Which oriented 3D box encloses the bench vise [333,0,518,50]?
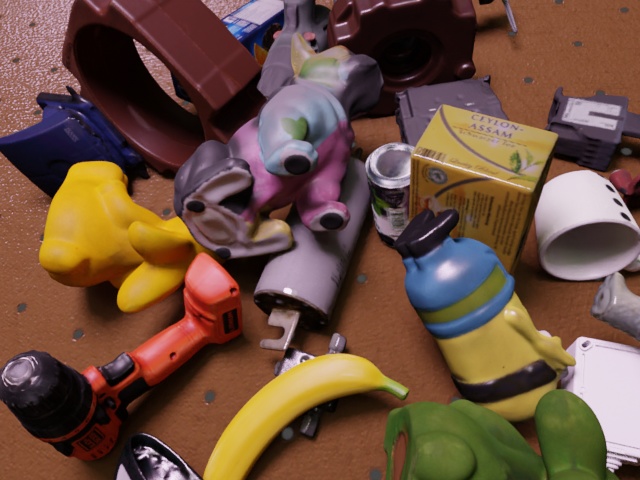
[{"bbox_3d":[0.128,-0.313,0.657,0.241,0.223,0.129,-6,80,-7],"label":"bench vise"}]

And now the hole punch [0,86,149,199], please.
[{"bbox_3d":[-0.288,-0.102,0.624,0.116,0.142,0.092,10,56,32],"label":"hole punch"}]

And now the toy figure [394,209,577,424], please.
[{"bbox_3d":[0.123,0.064,0.433,0.089,0.082,0.180,-36,100,10],"label":"toy figure"}]

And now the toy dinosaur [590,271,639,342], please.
[{"bbox_3d":[0.283,0.108,0.310,0.192,0.131,0.405,14,51,6],"label":"toy dinosaur"}]

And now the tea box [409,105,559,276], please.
[{"bbox_3d":[0.133,-0.023,0.469,0.098,0.169,0.068,22,59,21],"label":"tea box"}]

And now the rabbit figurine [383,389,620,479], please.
[{"bbox_3d":[0.138,0.164,0.374,0.170,0.159,0.121,12,48,-1],"label":"rabbit figurine"}]

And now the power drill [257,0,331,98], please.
[{"bbox_3d":[-0.029,-0.280,0.636,0.086,0.207,0.232,4,35,17],"label":"power drill"}]

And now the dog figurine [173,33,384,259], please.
[{"bbox_3d":[-0.033,-0.102,0.513,0.192,0.108,0.219,-17,43,23],"label":"dog figurine"}]

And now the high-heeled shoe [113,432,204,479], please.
[{"bbox_3d":[-0.051,0.207,0.360,0.249,0.086,0.145,-10,86,33],"label":"high-heeled shoe"}]

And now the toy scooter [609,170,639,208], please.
[{"bbox_3d":[0.353,-0.030,0.496,0.135,0.075,0.184,-4,53,6],"label":"toy scooter"}]

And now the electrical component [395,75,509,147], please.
[{"bbox_3d":[0.149,-0.115,0.598,0.115,0.058,0.134,-11,55,5],"label":"electrical component"}]

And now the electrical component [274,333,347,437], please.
[{"bbox_3d":[-0.011,0.125,0.484,0.063,0.021,0.094,15,68,19],"label":"electrical component"}]

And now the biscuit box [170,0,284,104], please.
[{"bbox_3d":[-0.110,-0.250,0.705,0.059,0.062,0.203,23,52,21],"label":"biscuit box"}]

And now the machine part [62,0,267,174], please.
[{"bbox_3d":[-0.168,-0.172,0.584,0.201,0.201,0.087,45,60,-14],"label":"machine part"}]

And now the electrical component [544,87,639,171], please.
[{"bbox_3d":[0.305,-0.118,0.578,0.119,0.047,0.075,15,61,18],"label":"electrical component"}]

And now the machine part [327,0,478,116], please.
[{"bbox_3d":[0.092,-0.216,0.609,0.179,0.179,0.056,-8,59,4],"label":"machine part"}]

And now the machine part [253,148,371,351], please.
[{"bbox_3d":[-0.001,-0.002,0.536,0.079,0.079,0.243,11,58,17],"label":"machine part"}]

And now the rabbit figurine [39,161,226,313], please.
[{"bbox_3d":[-0.171,-0.002,0.530,0.173,0.121,0.162,9,12,-18],"label":"rabbit figurine"}]
